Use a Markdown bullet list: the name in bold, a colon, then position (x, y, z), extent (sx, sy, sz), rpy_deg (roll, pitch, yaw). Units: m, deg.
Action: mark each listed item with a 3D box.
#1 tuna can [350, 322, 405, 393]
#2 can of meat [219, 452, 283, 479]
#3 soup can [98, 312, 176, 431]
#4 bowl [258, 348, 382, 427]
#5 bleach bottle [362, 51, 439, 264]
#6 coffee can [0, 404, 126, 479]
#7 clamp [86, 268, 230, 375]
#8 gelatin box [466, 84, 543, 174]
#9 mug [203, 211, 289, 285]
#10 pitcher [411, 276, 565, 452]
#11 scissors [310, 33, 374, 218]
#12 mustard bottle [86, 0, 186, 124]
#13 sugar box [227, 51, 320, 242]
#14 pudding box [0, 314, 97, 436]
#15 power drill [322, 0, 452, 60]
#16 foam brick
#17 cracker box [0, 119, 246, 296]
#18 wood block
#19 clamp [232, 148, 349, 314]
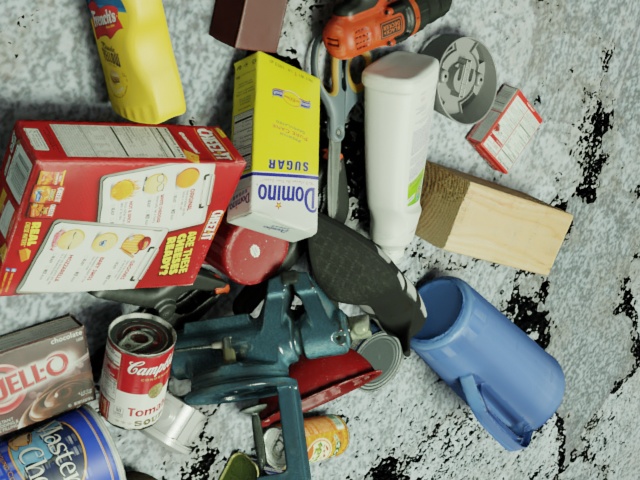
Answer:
- **tuna can**: position (0.064, 0.147, 1.348), extent (0.086, 0.034, 0.086), rpy_deg (-16, 119, -32)
- **can of meat**: position (-0.081, 0.316, 1.299), extent (0.083, 0.058, 0.102), rpy_deg (23, 95, -44)
- **soup can**: position (-0.187, 0.134, 1.084), extent (0.068, 0.069, 0.102), rpy_deg (-10, 129, -34)
- **bowl**: position (-0.011, 0.164, 1.250), extent (0.161, 0.162, 0.055), rpy_deg (-17, 76, -31)
- **bleach bottle**: position (0.086, -0.083, 1.224), extent (0.102, 0.068, 0.251), rpy_deg (-41, 141, -51)
- **coffee can**: position (-0.281, 0.240, 1.077), extent (0.140, 0.103, 0.103), rpy_deg (-22, 122, -28)
- **clamp**: position (-0.174, 0.063, 1.117), extent (0.171, 0.039, 0.120), rpy_deg (-29, 143, -28)
- **gelatin box**: position (0.234, -0.140, 1.351), extent (0.089, 0.030, 0.073), rpy_deg (-55, 133, -4)
- **mug**: position (-0.081, -0.013, 1.130), extent (0.093, 0.082, 0.117), rpy_deg (29, 91, -42)
- **pitcher**: position (0.211, 0.159, 1.398), extent (0.145, 0.149, 0.242), rpy_deg (-52, 128, -5)
- **scissors**: position (0.030, -0.131, 1.180), extent (0.096, 0.016, 0.202), rpy_deg (-21, 110, -38)
- **mustard bottle**: position (-0.175, -0.205, 0.959), extent (0.058, 0.096, 0.191), rpy_deg (-26, 124, -27)
- **sugar box**: position (-0.045, -0.094, 1.088), extent (0.093, 0.048, 0.176), rpy_deg (17, 64, -42)
- **pudding box**: position (-0.287, 0.134, 1.067), extent (0.113, 0.039, 0.090), rpy_deg (-20, 121, -30)
- **power drill**: position (0.071, -0.300, 1.129), extent (0.184, 0.057, 0.188), rpy_deg (-30, 124, -36)
- **foam brick**: position (-0.069, -0.231, 1.060), extent (0.052, 0.051, 0.078), rpy_deg (1, 109, -39)
- **cracker box**: position (-0.199, -0.031, 1.009), extent (0.213, 0.072, 0.164), rpy_deg (-3, 134, -38)
- **wood block**: position (0.210, -0.025, 1.344), extent (0.205, 0.091, 0.090), rpy_deg (13, 102, -41)
- **clamp**: position (-0.008, 0.002, 1.223), extent (0.164, 0.036, 0.210), rpy_deg (16, 96, -50)
